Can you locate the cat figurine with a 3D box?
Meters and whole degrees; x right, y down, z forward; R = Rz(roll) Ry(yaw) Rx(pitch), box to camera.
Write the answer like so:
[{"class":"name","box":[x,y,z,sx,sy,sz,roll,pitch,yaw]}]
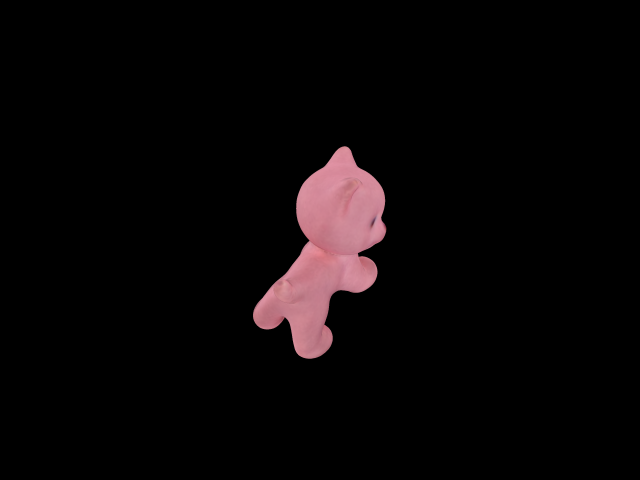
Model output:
[{"class":"cat figurine","box":[0.004,0.001,0.400,0.067,0.118,0.128,26,60,17]}]
